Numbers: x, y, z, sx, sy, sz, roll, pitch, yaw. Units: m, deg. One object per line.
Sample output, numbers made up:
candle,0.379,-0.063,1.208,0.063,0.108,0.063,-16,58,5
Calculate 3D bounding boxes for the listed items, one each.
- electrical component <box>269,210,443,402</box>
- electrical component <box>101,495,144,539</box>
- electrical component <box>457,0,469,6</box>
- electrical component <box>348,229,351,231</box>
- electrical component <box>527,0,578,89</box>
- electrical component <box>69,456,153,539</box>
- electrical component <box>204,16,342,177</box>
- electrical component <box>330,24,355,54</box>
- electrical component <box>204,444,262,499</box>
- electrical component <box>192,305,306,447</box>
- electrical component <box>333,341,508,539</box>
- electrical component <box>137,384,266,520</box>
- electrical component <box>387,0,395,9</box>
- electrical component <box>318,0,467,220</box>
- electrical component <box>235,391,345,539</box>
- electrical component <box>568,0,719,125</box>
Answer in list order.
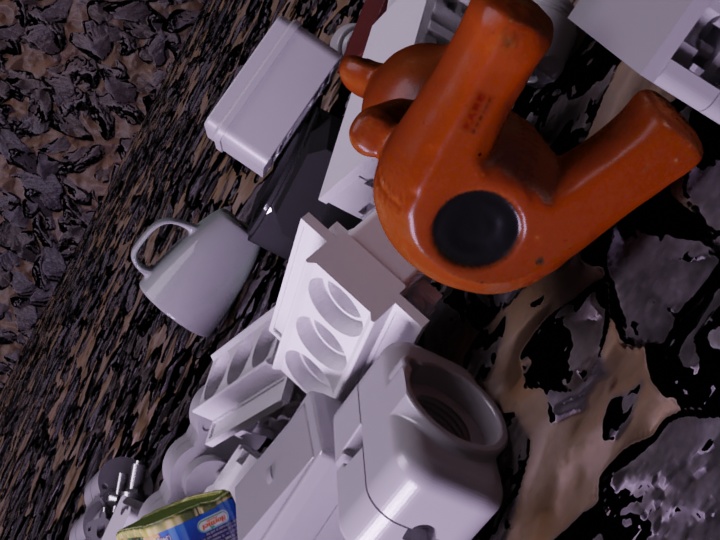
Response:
electrical component,-0.001,0.021,0.565,0.063,0.079,0.121,-41,-14,-29
electrical component,-0.168,0.224,0.804,0.089,0.056,0.050,-66,19,-6
electrical component,0.102,-0.190,0.641,0.089,0.050,0.055,-60,20,12
electrical component,0.000,0.000,0.681,0.040,0.040,0.046,-49,18,36
electrical component,0.099,-0.135,0.588,0.062,0.043,0.043,-65,19,-9
electrical component,-0.217,0.224,0.937,0.074,0.052,0.138,-45,26,44
electrical component,-0.070,-0.138,0.860,0.113,0.057,0.078,-56,4,-5
electrical component,0.000,-0.189,0.920,0.043,0.043,0.062,-63,20,3
electrical component,-0.076,0.141,0.697,0.046,0.040,0.040,-58,18,-3
electrical component,-0.052,0.068,0.689,0.121,0.063,0.078,-36,33,54
electrical component,0.027,0.079,0.481,0.059,0.054,0.095,-55,21,25
electrical component,-0.107,0.146,0.749,0.138,0.052,0.074,-65,19,-3
electrical component,0.061,-0.196,0.752,0.095,0.054,0.059,-46,25,42
electrical component,0.038,-0.108,0.685,0.089,0.062,0.150,-35,34,54
electrical component,-0.019,0.109,0.553,0.096,0.061,0.061,-58,19,16
electrical component,0.158,-0.134,0.402,0.150,0.062,0.089,-57,20,19
